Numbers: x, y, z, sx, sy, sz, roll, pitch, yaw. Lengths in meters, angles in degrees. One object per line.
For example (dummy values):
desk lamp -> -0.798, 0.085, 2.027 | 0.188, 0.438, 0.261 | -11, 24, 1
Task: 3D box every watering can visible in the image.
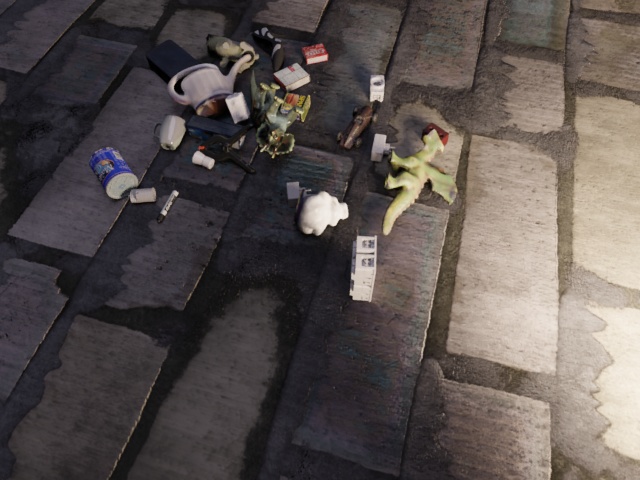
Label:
watering can -> -0.372, -0.561, 1.868 | 0.350, 0.102, 0.227 | -25, 70, -18

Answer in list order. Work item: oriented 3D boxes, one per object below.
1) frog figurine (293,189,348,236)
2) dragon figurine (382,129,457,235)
frog figurine -> 0.005, -0.079, 1.561 | 0.159, 0.123, 0.137 | 13, 91, -1
dragon figurine -> 0.323, -0.179, 1.637 | 0.243, 0.120, 0.418 | 10, 66, -3
